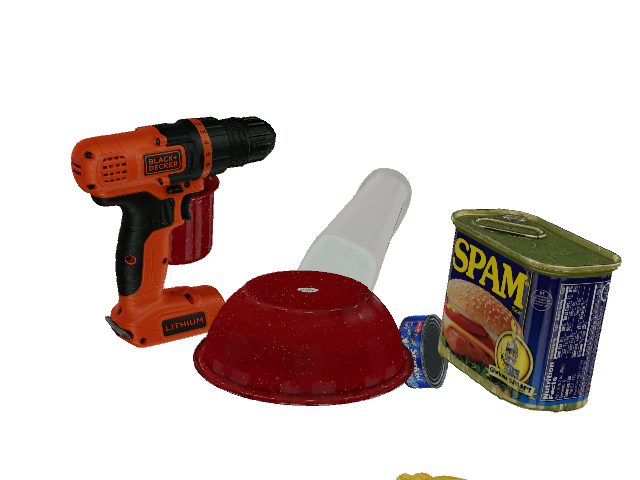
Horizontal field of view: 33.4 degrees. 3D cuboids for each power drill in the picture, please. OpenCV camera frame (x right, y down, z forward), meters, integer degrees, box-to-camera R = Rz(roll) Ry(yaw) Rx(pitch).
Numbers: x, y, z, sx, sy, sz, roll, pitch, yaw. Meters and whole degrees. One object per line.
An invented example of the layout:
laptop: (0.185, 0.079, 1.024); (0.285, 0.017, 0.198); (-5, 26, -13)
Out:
power drill: (-0.119, -0.012, 0.921); (0.184, 0.188, 0.057); (-12, 21, -30)

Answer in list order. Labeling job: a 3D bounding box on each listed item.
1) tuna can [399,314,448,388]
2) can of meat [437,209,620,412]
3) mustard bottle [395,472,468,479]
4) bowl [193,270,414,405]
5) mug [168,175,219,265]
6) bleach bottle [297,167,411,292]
tuna can: (0.119, 0.129, 1.238); (0.034, 0.086, 0.086); (-5, -2, 26)
can of meat: (0.110, 0.036, 0.588); (0.057, 0.084, 0.102); (-3, 19, -26)
mustard bottle: (0.125, 0.249, 0.900); (0.096, 0.058, 0.192); (-18, 27, -28)
bowl: (-0.011, 0.061, 0.769); (0.162, 0.055, 0.162); (2, 16, -1)
mug: (-0.157, -0.032, 1.139); (0.093, 0.081, 0.117); (-3, 29, -13)
bleach bottle: (0.041, -0.004, 1.037); (0.068, 0.103, 0.250); (27, 26, 4)
